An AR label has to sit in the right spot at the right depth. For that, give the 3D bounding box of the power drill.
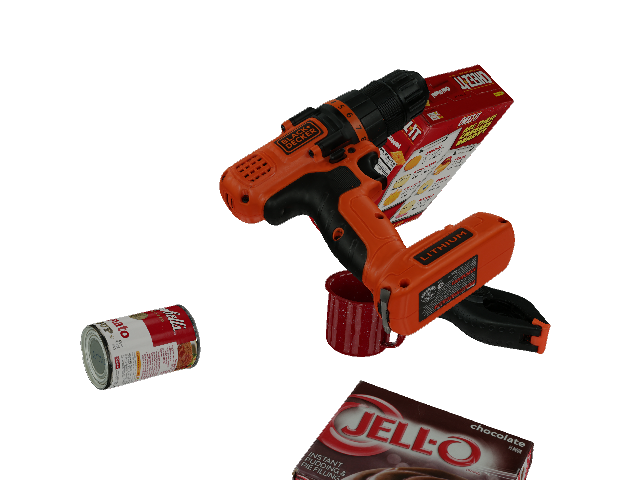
[{"bbox_3d":[0.047,-0.034,0.760,0.184,0.057,0.188,-34,54,-17],"label":"power drill"}]

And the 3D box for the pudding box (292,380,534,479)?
[{"bbox_3d":[0.052,0.133,0.601,0.114,0.039,0.089,19,35,19],"label":"pudding box"}]

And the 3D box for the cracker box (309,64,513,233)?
[{"bbox_3d":[0.099,-0.095,1.221,0.163,0.072,0.214,-22,-24,-45],"label":"cracker box"}]

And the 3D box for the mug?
[{"bbox_3d":[0.059,0.097,1.337,0.117,0.081,0.093,21,30,32],"label":"mug"}]

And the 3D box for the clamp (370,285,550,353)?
[{"bbox_3d":[0.148,0.058,1.026,0.172,0.039,0.120,22,36,27],"label":"clamp"}]

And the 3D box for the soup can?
[{"bbox_3d":[-0.183,0.108,1.081,0.102,0.068,0.069,-11,6,-34],"label":"soup can"}]
